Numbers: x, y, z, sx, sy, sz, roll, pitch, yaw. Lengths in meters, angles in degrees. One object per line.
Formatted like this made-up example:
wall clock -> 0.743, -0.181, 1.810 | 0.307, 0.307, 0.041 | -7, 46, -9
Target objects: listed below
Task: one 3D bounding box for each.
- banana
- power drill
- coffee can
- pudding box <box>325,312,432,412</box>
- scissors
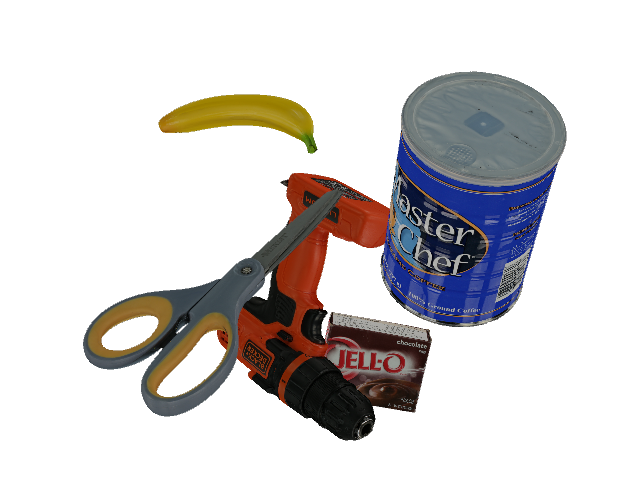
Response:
banana -> -0.089, -0.144, 1.244 | 0.198, 0.037, 0.069 | 8, 41, 17
power drill -> 0.000, 0.051, 0.890 | 0.185, 0.188, 0.057 | 32, 17, 38
coffee can -> 0.097, -0.026, 0.710 | 0.102, 0.103, 0.140 | 0, -43, -4
pudding box -> 0.057, 0.132, 1.162 | 0.113, 0.090, 0.039 | 9, 23, -3
scissors -> -0.064, 0.023, 0.625 | 0.096, 0.016, 0.201 | 10, 41, 17
